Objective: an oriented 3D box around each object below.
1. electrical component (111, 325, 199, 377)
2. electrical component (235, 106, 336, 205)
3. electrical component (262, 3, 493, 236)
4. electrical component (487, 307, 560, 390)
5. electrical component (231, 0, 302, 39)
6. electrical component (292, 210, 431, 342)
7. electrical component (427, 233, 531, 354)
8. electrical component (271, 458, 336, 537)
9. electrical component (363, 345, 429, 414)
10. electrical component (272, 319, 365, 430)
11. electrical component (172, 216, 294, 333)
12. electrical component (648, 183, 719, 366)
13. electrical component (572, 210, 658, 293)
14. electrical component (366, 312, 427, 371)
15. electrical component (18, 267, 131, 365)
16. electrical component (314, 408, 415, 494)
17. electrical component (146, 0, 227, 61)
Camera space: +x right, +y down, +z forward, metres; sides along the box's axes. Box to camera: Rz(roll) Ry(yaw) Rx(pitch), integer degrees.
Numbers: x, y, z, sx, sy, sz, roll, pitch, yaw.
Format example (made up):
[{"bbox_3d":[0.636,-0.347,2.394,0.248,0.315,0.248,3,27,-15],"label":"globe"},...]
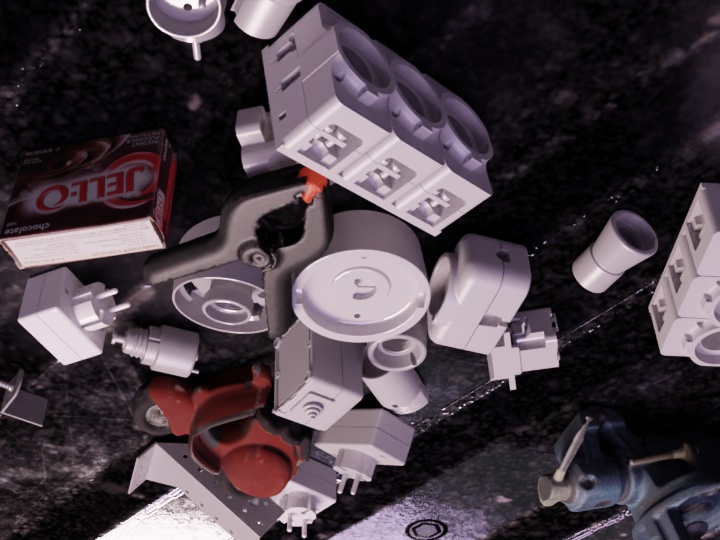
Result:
[{"bbox_3d":[-0.175,0.067,0.929,0.078,0.040,0.040,15,134,-17],"label":"electrical component"},{"bbox_3d":[-0.047,-0.083,0.761,0.057,0.058,0.078,-9,137,12],"label":"electrical component"},{"bbox_3d":[0.016,-0.098,0.705,0.062,0.089,0.150,-35,138,30],"label":"electrical component"},{"bbox_3d":[0.140,0.062,0.935,0.064,0.042,0.081,-9,137,5],"label":"electrical component"},{"bbox_3d":[-0.057,-0.174,0.676,0.040,0.040,0.046,18,139,-21],"label":"electrical component"},{"bbox_3d":[0.000,0.000,0.848,0.108,0.060,0.108,-1,137,-1],"label":"electrical component"},{"bbox_3d":[0.092,0.019,0.875,0.059,0.053,0.095,13,133,-13],"label":"electrical component"},{"bbox_3d":[-0.063,0.232,1.084,0.066,0.076,0.047,30,129,-30],"label":"electrical component"},{"bbox_3d":[0.032,0.102,0.972,0.043,0.043,0.081,-18,135,17],"label":"electrical component"},{"bbox_3d":[-0.033,0.090,0.918,0.061,0.096,0.062,24,131,-26],"label":"electrical component"},{"bbox_3d":[-0.102,0.007,0.868,0.099,0.064,0.099,5,149,3],"label":"electrical component"},{"bbox_3d":[0.301,0.007,0.866,0.089,0.061,0.150,3,137,-4],"label":"electrical component"},{"bbox_3d":[0.200,-0.012,0.859,0.044,0.044,0.065,17,139,-19],"label":"electrical component"},{"bbox_3d":[0.031,0.053,0.917,0.055,0.047,0.055,-1,137,-1],"label":"electrical component"},{"bbox_3d":[-0.227,0.033,0.885,0.077,0.047,0.065,-17,135,16],"label":"electrical component"},{"bbox_3d":[-0.002,0.173,1.003,0.047,0.075,0.083,34,153,-33],"label":"electrical component"},{"bbox_3d":[-0.103,-0.166,0.654,0.044,0.077,0.079,-1,137,-2],"label":"electrical component"}]
